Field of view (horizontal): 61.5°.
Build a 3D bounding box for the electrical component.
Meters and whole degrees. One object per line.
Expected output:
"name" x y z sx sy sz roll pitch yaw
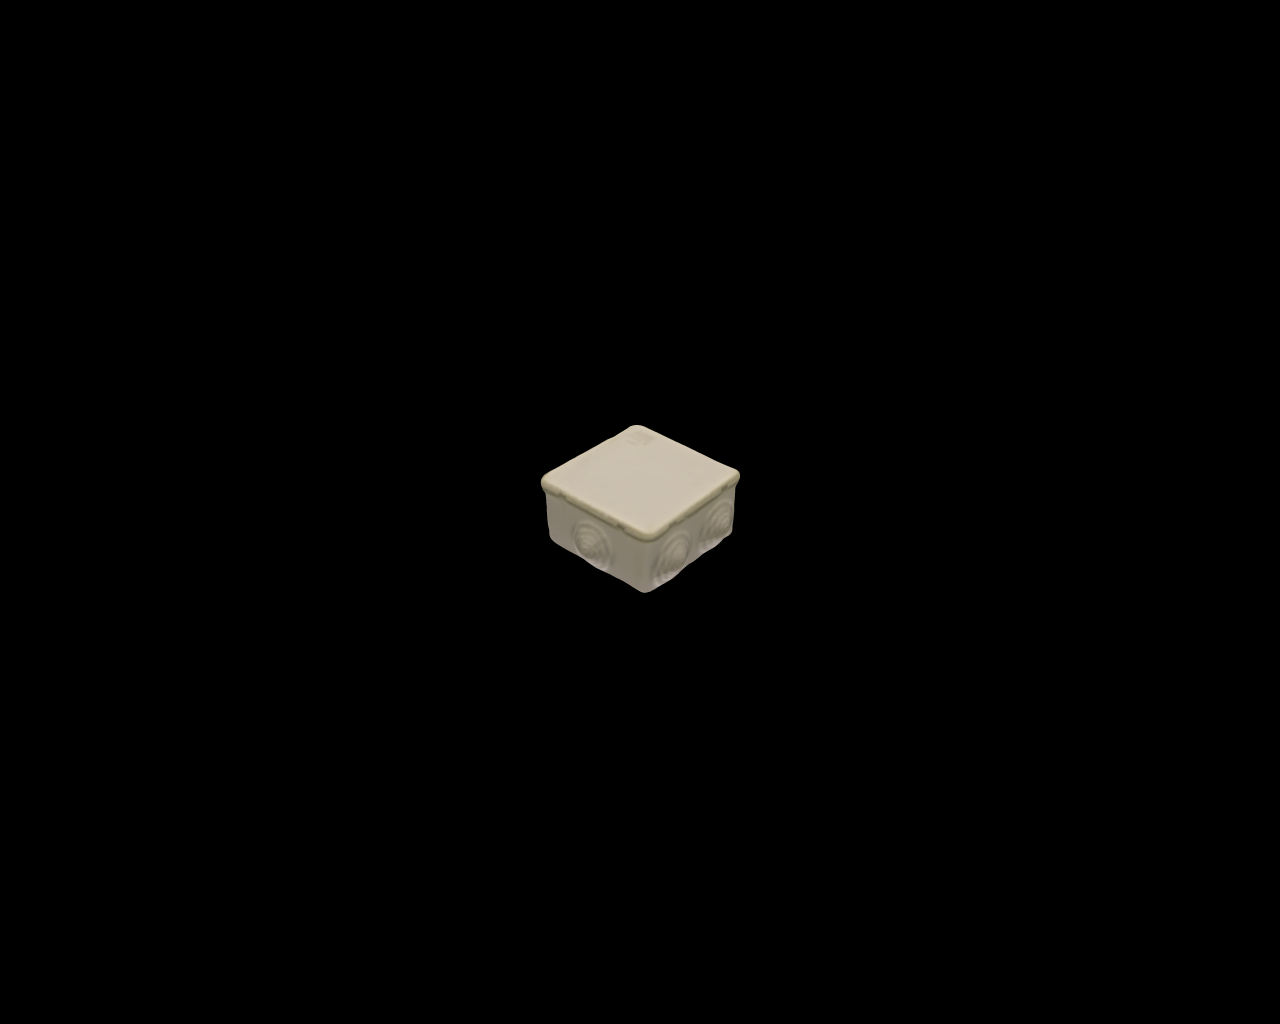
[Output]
"electrical component" 0.001 -0.003 0.650 0.100 0.048 0.100 27 44 33
